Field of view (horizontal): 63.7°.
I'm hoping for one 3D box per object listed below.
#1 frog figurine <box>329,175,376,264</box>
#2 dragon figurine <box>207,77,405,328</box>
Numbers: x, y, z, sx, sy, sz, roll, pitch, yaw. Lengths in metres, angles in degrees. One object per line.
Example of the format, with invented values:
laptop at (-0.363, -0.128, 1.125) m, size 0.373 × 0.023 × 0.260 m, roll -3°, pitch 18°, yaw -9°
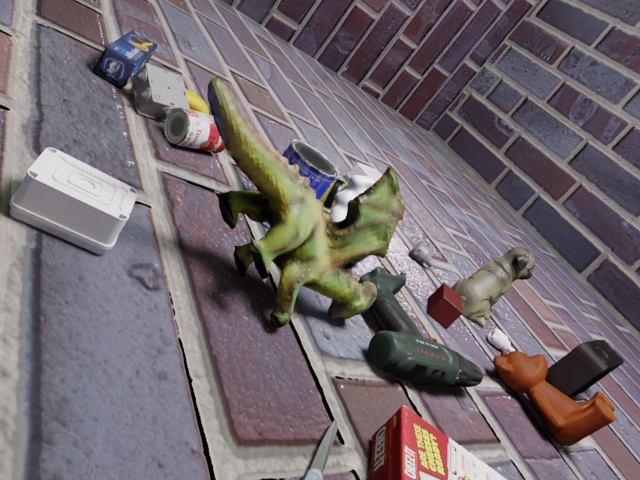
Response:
frog figurine at (0.069, -0.037, 0.963) m, size 0.136 × 0.157 × 0.125 m, roll 18°, pitch 30°, yaw -42°
dragon figurine at (0.002, -0.035, 0.695) m, size 0.244 × 0.401 × 0.124 m, roll -20°, pitch 33°, yaw -21°
